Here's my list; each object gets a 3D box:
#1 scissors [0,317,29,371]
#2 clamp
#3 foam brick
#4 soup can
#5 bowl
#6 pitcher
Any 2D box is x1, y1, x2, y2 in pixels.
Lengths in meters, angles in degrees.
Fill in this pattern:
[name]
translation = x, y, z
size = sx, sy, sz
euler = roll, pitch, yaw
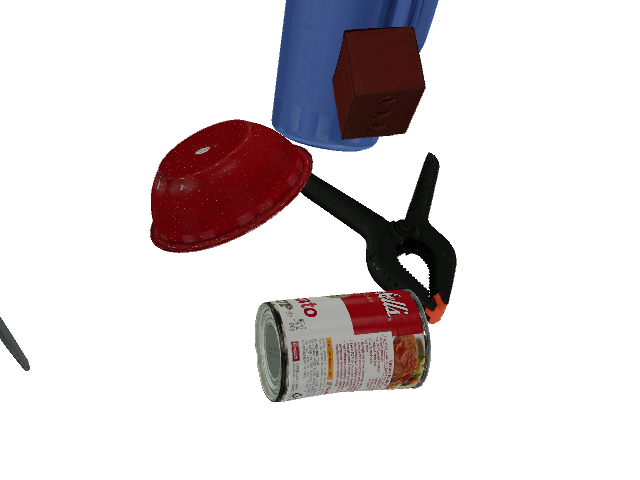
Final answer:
[scissors]
translation = -0.345, 0.033, 1.073
size = 0.016, 0.201, 0.096
euler = -26, 27, 22
[clamp]
translation = 0.072, -0.006, 1.105
size = 0.164, 0.210, 0.036
euler = -5, -36, -15
[foam brick]
translation = 0.041, -0.115, 0.781
size = 0.053, 0.051, 0.078
euler = -6, -18, -7
[soup can]
translation = 0.013, 0.070, 0.711
size = 0.102, 0.068, 0.069
euler = -4, 1, -18
[bowl]
translation = -0.091, -0.059, 0.943
size = 0.162, 0.055, 0.162
euler = -21, 29, 12
[pitcher]
translation = 0.032, -0.210, 1.013
size = 0.145, 0.243, 0.149
euler = 11, 18, 0
